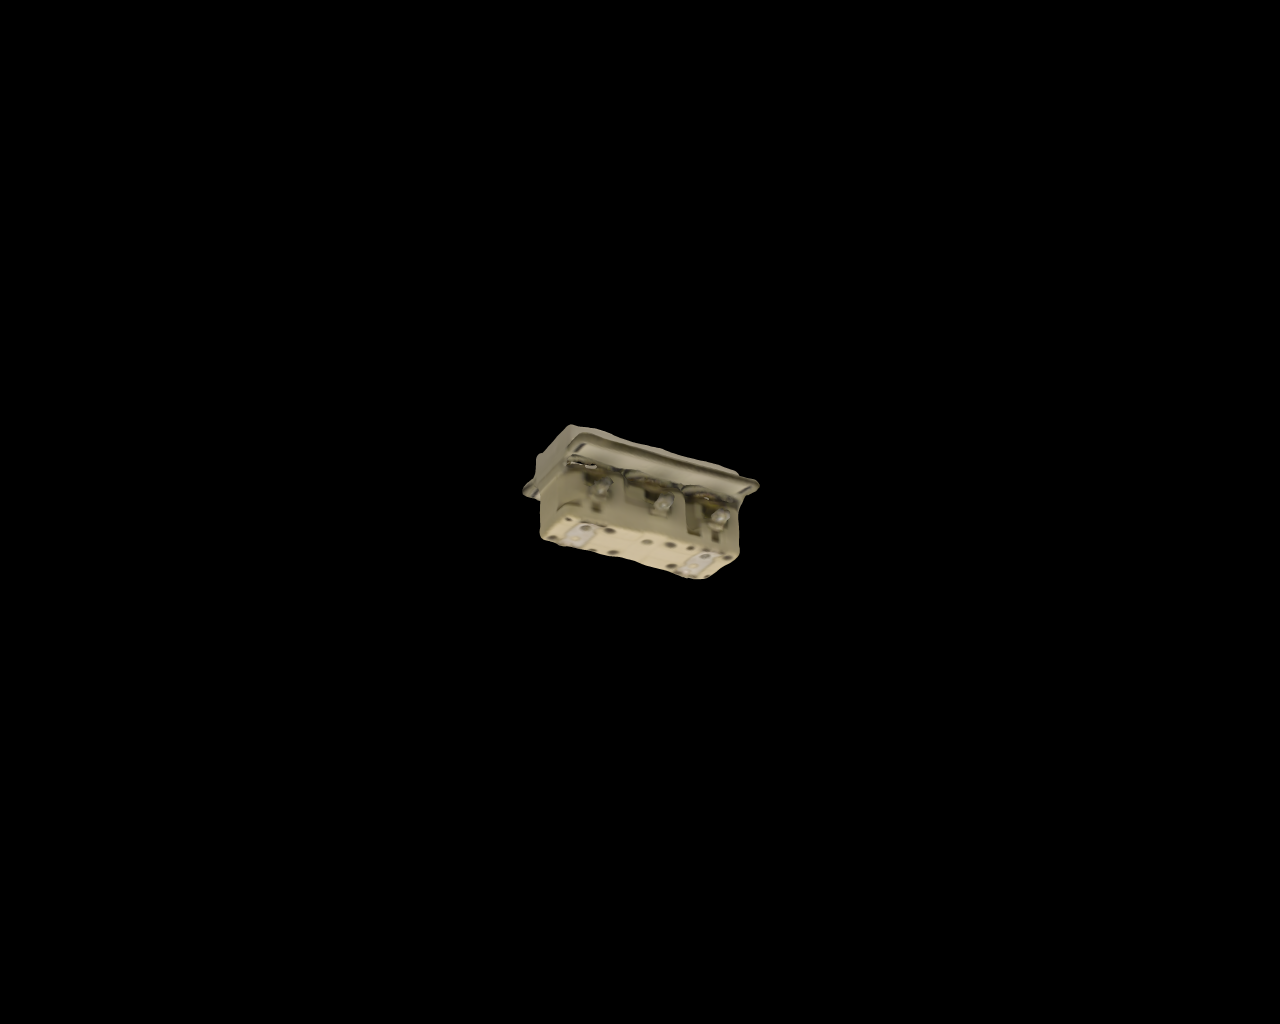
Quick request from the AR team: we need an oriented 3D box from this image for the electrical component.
[{"bbox_3d":[0.001,-0.003,0.650,0.121,0.063,0.078,15,-32,-27],"label":"electrical component"}]
